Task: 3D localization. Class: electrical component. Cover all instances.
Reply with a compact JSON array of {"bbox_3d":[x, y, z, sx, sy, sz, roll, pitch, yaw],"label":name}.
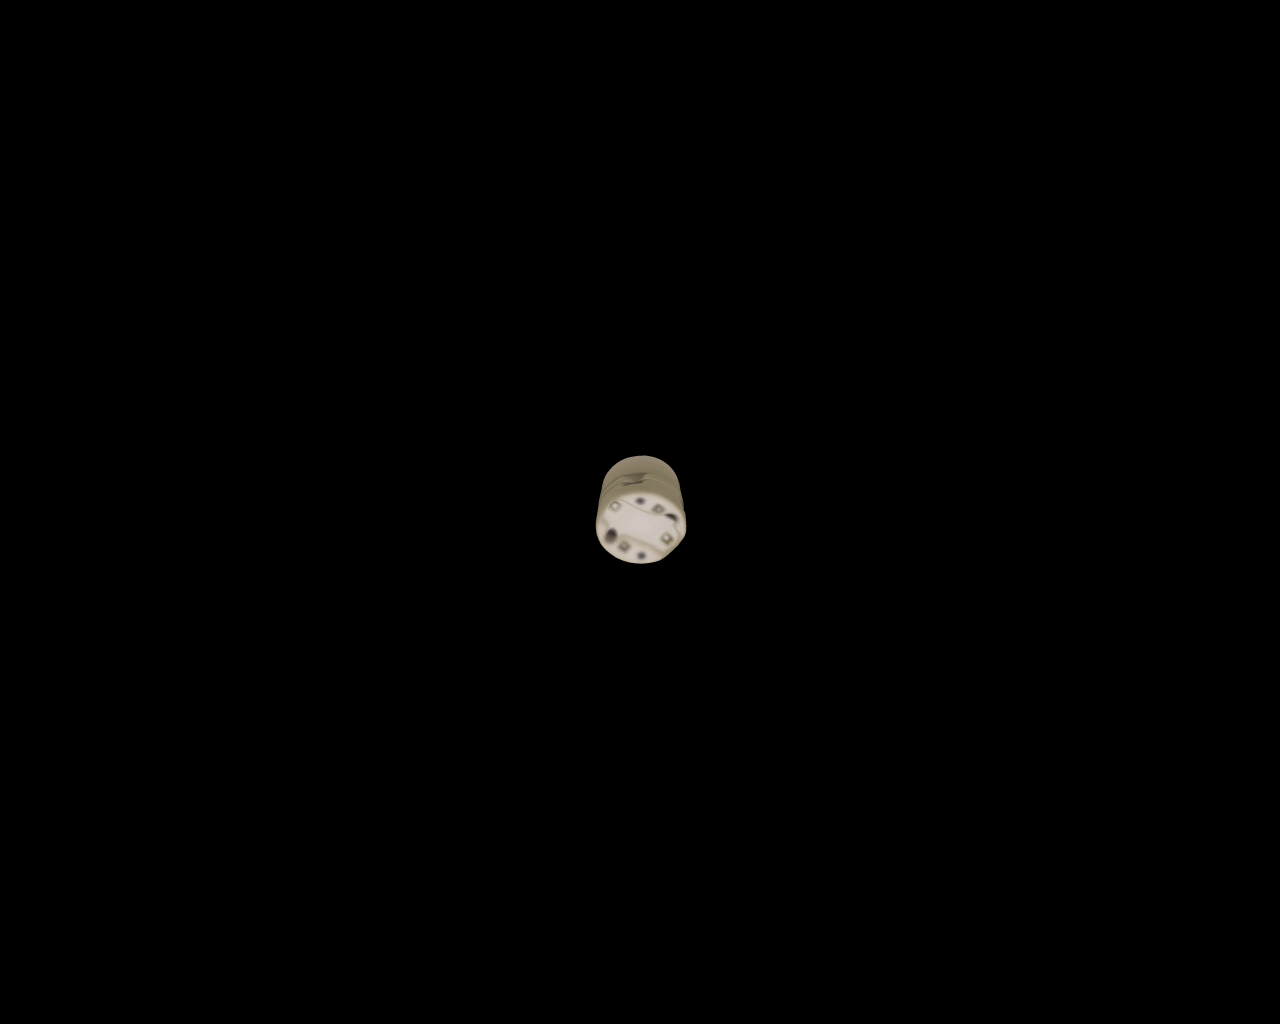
[{"bbox_3d":[0.001,-0.003,0.650,0.055,0.055,0.047,0,34,0],"label":"electrical component"}]
